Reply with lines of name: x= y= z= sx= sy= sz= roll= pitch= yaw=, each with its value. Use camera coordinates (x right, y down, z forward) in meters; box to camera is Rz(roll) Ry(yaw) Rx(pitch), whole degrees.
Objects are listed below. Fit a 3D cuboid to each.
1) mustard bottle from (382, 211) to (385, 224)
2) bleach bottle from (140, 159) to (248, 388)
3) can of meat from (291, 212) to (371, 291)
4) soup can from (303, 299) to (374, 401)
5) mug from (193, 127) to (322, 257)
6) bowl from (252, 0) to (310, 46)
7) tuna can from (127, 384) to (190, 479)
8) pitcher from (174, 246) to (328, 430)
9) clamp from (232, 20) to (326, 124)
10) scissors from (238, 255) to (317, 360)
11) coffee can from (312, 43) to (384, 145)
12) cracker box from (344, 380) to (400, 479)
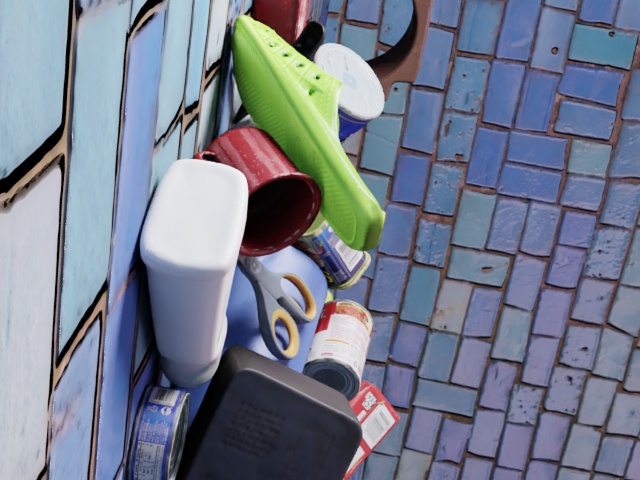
mustard bottle: x=-0.007 y=-0.045 z=1.445 sx=0.058 sy=0.191 sz=0.096 roll=91 pitch=8 yaw=-83
bleach bottle: x=-0.101 y=0.052 z=0.841 sx=0.251 sy=0.068 sz=0.102 roll=102 pitch=-1 yaw=-53
can of meat: x=-0.008 y=0.001 z=1.156 sx=0.057 sy=0.102 sz=0.084 roll=-51 pitch=129 yaw=-24
soup can: x=0.019 y=0.123 z=1.169 sx=0.102 sy=0.068 sz=0.068 roll=-73 pitch=173 yaw=-52
mug: x=-0.066 y=-0.048 z=0.934 sx=0.093 sy=0.117 sz=0.082 roll=-53 pitch=-130 yaw=20
bowl: x=-0.041 y=-0.276 z=1.200 sx=0.162 sy=0.055 sz=0.162 roll=13 pitch=86 yaw=-89
tuna can: x=-0.132 y=0.164 z=0.880 sx=0.086 sy=0.034 sz=0.086 roll=13 pitch=87 yaw=-89
pitcher: x=-0.076 y=0.132 z=1.083 sx=0.145 sy=0.149 sz=0.242 roll=-40 pitch=-155 yaw=42
clamp: x=-0.061 y=-0.155 z=1.148 sx=0.120 sy=0.039 sz=0.172 roll=-22 pitch=151 yaw=-36
scissors: x=-0.064 y=0.045 z=0.994 sx=0.201 sy=0.016 sz=0.096 roll=37 pitch=51 yaw=-47
coffee can: x=-0.008 y=-0.149 z=1.256 sx=0.141 sy=0.102 sz=0.102 roll=-37 pitch=-151 yaw=38
cracker box: x=-0.033 y=0.228 z=1.275 sx=0.164 sy=0.072 sz=0.214 roll=-46 pitch=-153 yaw=-22
